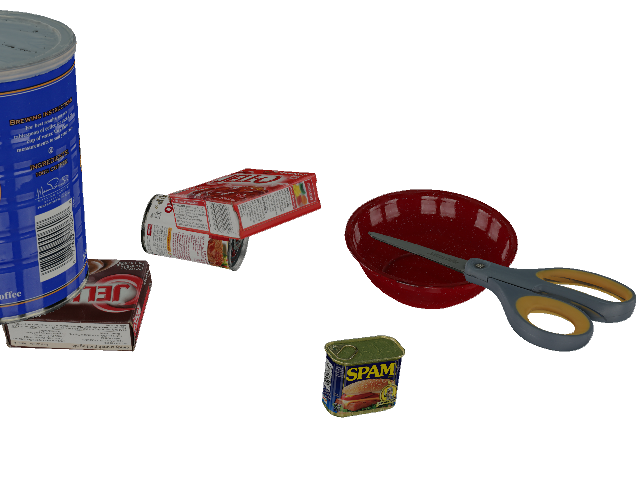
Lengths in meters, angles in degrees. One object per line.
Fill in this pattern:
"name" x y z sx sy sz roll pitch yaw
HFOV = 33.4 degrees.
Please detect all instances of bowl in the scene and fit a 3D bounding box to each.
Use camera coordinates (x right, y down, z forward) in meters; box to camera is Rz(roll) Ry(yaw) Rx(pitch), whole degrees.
"bowl" 0.103 0.016 1.011 0.162 0.055 0.162 1 36 -1

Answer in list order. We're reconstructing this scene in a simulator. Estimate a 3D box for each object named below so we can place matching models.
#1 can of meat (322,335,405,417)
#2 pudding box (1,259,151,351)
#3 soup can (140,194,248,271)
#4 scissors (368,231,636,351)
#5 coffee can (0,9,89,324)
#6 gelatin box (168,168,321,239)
"can of meat" 0.054 0.177 1.385 0.102 0.084 0.057 -5 26 -22
"pudding box" -0.211 0.055 0.934 0.113 0.039 0.090 0 33 2
"soup can" -0.134 -0.009 1.152 0.102 0.068 0.068 11 2 11
"scissors" 0.111 0.033 0.733 0.202 0.016 0.096 10 31 21
"coffee can" -0.178 -0.041 0.569 0.103 0.140 0.103 2 28 -1
"gelatin box" -0.055 -0.029 0.767 0.073 0.030 0.089 -22 19 -34
